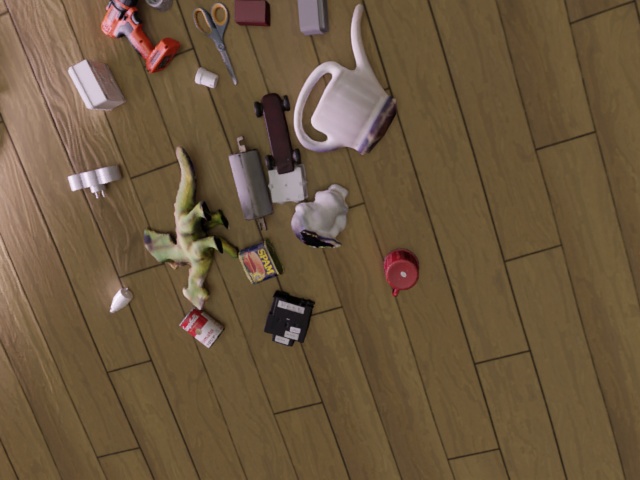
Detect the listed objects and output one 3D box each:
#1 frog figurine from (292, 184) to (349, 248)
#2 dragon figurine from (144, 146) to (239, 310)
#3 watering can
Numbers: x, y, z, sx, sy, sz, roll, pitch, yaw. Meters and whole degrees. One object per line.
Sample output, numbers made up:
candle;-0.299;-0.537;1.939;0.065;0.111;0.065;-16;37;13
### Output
frog figurine;0.004;-0.065;1.288;0.137;0.162;0.121;16;-22;-9
dragon figurine;-0.361;-0.016;1.333;0.241;0.408;0.123;-20;7;18
watering can;0.082;-0.349;1.209;0.224;0.344;0.105;30;13;-1
